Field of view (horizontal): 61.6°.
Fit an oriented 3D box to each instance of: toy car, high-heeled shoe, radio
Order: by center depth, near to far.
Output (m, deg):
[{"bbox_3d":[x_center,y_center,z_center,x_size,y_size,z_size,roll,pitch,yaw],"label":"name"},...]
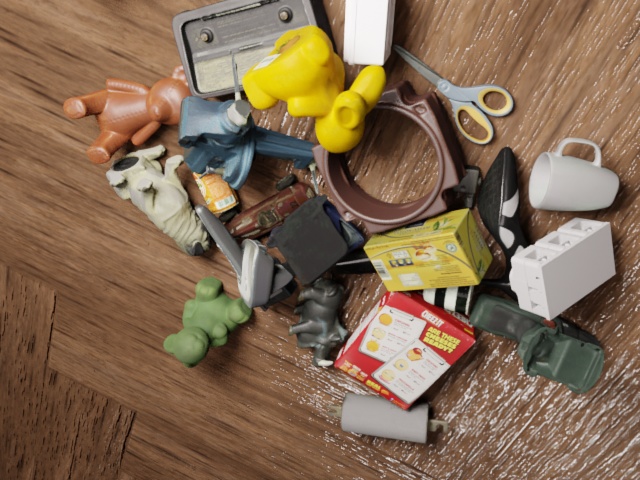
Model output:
[{"bbox_3d":[-0.100,-0.301,0.811,0.230,0.073,0.131,-7,114,18],"label":"radio"},{"bbox_3d":[0.323,-0.016,0.838,0.145,0.086,0.248,2,108,-10],"label":"high-heeled shoe"},{"bbox_3d":[-0.096,-0.041,0.954,0.202,0.053,0.089,-25,110,24],"label":"toy car"}]

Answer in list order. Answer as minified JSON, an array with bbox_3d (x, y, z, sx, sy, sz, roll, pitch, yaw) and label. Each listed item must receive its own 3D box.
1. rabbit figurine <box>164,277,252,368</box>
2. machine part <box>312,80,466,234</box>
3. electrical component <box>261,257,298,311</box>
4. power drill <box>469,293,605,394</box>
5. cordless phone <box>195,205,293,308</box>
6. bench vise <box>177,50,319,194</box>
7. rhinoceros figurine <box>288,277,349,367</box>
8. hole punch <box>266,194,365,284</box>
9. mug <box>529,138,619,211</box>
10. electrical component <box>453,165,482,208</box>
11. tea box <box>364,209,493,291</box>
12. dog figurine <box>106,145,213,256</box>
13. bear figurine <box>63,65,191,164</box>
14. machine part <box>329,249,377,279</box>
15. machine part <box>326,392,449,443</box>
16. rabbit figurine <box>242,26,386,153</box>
[{"bbox_3d":[-0.237,0.174,1.033,0.121,0.170,0.159,43,118,-7],"label":"rabbit figurine"},{"bbox_3d":[0.104,-0.122,0.820,0.201,0.087,0.201,-18,106,29],"label":"machine part"},{"bbox_3d":[-0.079,0.075,1.008,0.119,0.048,0.074,-29,105,28],"label":"electrical component"},{"bbox_3d":[0.357,0.154,0.828,0.232,0.207,0.086,20,105,3],"label":"power drill"},{"bbox_3d":[-0.139,0.015,0.893,0.089,0.147,0.184,-39,106,-8],"label":"cordless phone"},{"bbox_3d":[-0.103,-0.150,0.828,0.240,0.129,0.223,8,153,-26],"label":"bench vise"},{"bbox_3d":[0.000,0.153,1.014,0.112,0.073,0.190,8,116,1],"label":"rhinoceros figurine"},{"bbox_3d":[-0.002,-0.003,0.896,0.142,0.092,0.116,-40,79,28],"label":"hole punch"},{"bbox_3d":[0.373,-0.092,0.779,0.107,0.081,0.109,9,112,-1],"label":"mug"},{"bbox_3d":[0.222,-0.097,0.848,0.063,0.021,0.093,7,117,13],"label":"electrical component"},{"bbox_3d":[0.165,0.019,0.833,0.170,0.068,0.098,-9,120,43],"label":"tea box"},{"bbox_3d":[-0.290,-0.060,0.985,0.173,0.121,0.190,30,148,40],"label":"dog figurine"},{"bbox_3d":[-0.292,-0.208,0.887,0.196,0.132,0.120,-1,123,23],"label":"bear figurine"},{"bbox_3d":[0.080,0.039,0.949,0.139,0.039,0.084,-13,119,20],"label":"machine part"},{"bbox_3d":[0.130,0.351,1.066,0.243,0.079,0.079,4,117,16],"label":"machine part"},{"bbox_3d":[0.011,-0.193,0.717,0.163,0.122,0.173,1,135,43],"label":"rabbit figurine"}]
